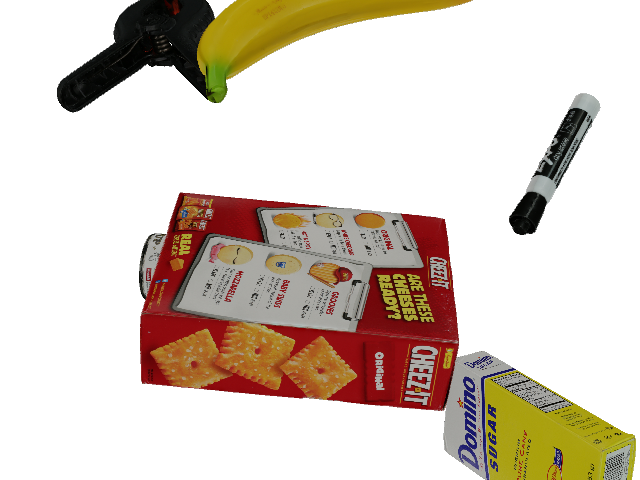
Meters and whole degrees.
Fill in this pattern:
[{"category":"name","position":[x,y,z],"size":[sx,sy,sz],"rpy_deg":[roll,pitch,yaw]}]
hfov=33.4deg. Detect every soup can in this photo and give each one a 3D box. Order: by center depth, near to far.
[{"category":"soup can","position":[-0.114,0.030,1.021],"size":[0.102,0.068,0.068],"rpy_deg":[5,1,9]}]

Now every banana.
[{"category":"banana","position":[0.002,-0.131,0.621],"size":[0.197,0.070,0.037],"rpy_deg":[-28,-28,-24]}]

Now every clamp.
[{"category":"clamp","position":[-0.114,-0.148,0.805],"size":[0.120,0.039,0.171],"rpy_deg":[6,42,12]}]

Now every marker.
[{"category":"marker","position":[0.157,-0.051,0.714],"size":[0.020,0.121,0.020],"rpy_deg":[25,-28,14]}]

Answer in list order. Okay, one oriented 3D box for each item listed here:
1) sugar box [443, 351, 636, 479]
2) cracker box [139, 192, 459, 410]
[{"category":"sugar box","position":[0.172,0.167,0.871],"size":[0.048,0.093,0.176],"rpy_deg":[-10,22,-34]},{"category":"cracker box","position":[-0.013,0.042,0.787],"size":[0.213,0.072,0.164],"rpy_deg":[6,33,-1]}]
